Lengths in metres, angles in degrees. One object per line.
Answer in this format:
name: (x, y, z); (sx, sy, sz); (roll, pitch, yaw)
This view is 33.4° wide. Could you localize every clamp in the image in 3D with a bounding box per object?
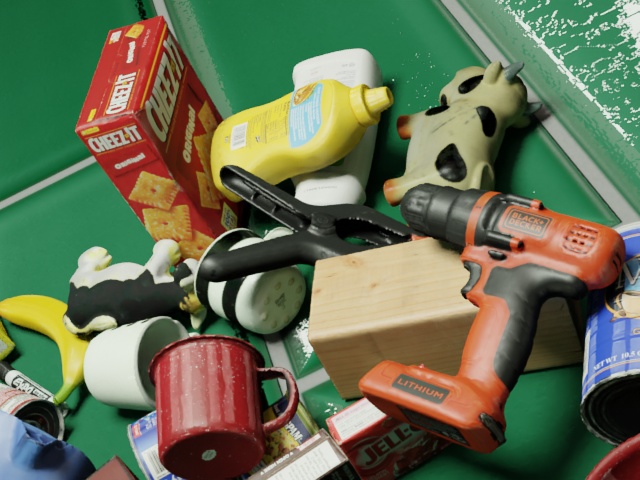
clamp: (-0.006, 0.001, 0.964); (0.210, 0.036, 0.164); (13, 37, 2)

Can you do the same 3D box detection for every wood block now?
wood block: (0.104, 0.058, 0.877); (0.206, 0.090, 0.090); (-12, 43, 18)

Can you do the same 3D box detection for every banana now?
banana: (-0.270, 0.095, 1.082); (0.069, 0.037, 0.198); (-23, 33, -22)

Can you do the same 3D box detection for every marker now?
marker: (-0.289, 0.148, 1.059); (0.121, 0.020, 0.020); (21, 60, 42)

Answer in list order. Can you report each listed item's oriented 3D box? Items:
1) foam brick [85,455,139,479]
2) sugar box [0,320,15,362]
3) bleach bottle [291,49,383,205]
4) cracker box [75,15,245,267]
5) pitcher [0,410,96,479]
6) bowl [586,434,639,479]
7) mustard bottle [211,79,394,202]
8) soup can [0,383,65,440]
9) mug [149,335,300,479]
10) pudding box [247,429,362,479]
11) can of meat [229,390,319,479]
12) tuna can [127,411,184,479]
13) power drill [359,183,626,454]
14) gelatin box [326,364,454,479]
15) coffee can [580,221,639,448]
foam brick: (-0.156, 0.223, 0.861); (0.051, 0.078, 0.053); (-40, 40, -12)
sugar box: (-0.397, 0.091, 1.151); (0.093, 0.048, 0.176); (-39, 40, -8)
bleach bottle: (0.006, -0.091, 1.111); (0.103, 0.068, 0.250); (-11, 46, 24)
cracker box: (-0.148, -0.092, 1.078); (0.072, 0.213, 0.164); (-14, 42, 17)
pitcher: (-0.288, 0.267, 0.847); (0.145, 0.149, 0.242); (4, 51, 24)
bowl: (0.245, 0.197, 0.679); (0.162, 0.055, 0.162); (-16, 42, 14)
mustard bottle: (-0.015, -0.108, 1.049); (0.192, 0.058, 0.096); (-20, 46, 26)
soup can: (-0.299, 0.170, 1.003); (0.102, 0.068, 0.068); (11, 54, 38)
mug: (-0.073, 0.130, 0.822); (0.117, 0.093, 0.081); (-10, 49, 1)
pudding box: (-0.008, 0.198, 0.776); (0.090, 0.113, 0.039); (-34, 45, -5)
can of meat: (-0.030, 0.181, 0.851); (0.084, 0.057, 0.102); (-35, 40, -5)
tuna can: (-0.124, 0.182, 0.878); (0.033, 0.086, 0.086); (-29, 40, -4)
power drill: (0.105, 0.047, 0.779); (0.185, 0.057, 0.187); (17, 70, 38)
gelatin box: (0.058, 0.147, 0.822); (0.089, 0.073, 0.030); (-30, 41, -3)
coffee can: (0.245, 0.070, 0.775); (0.103, 0.102, 0.140); (-6, 45, 24)
